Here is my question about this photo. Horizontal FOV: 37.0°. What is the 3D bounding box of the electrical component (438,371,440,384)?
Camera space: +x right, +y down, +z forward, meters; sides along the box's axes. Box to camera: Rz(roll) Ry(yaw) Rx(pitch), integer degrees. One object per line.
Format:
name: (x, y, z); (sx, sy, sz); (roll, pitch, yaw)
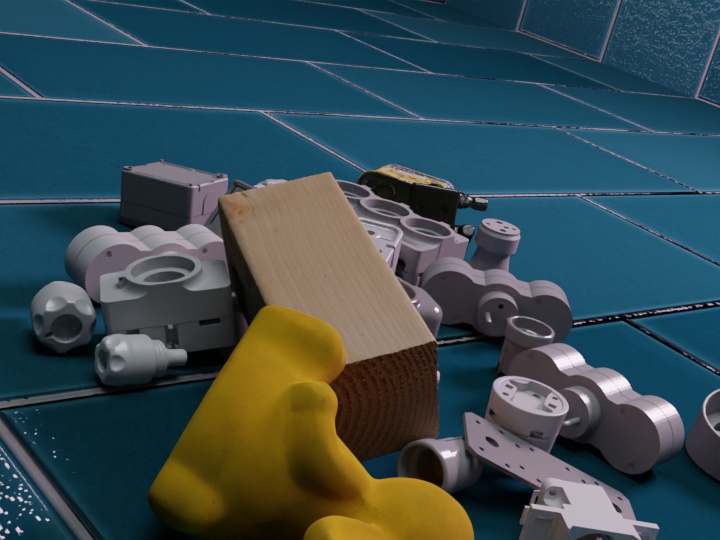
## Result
electrical component: (0.021, 0.076, 0.800); (0.078, 0.040, 0.040); (9, 21, -16)

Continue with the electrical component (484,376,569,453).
electrical component: (0.115, 0.109, 0.767); (0.055, 0.047, 0.055); (13, 20, -5)

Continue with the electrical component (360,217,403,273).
electrical component: (0.000, 0.000, 0.948); (0.054, 0.059, 0.095); (15, 27, 9)

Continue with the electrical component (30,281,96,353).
electrical component: (-0.212, 0.028, 0.761); (0.043, 0.043, 0.062); (5, 21, -24)

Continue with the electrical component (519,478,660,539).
electrical component: (0.134, 0.160, 0.655); (0.081, 0.042, 0.063); (12, 19, -9)

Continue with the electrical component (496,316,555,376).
electrical component: (0.136, 0.067, 0.894); (0.040, 0.046, 0.040); (13, 20, -5)

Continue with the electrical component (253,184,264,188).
electrical component: (-0.085, -0.046, 1.025); (0.057, 0.058, 0.078); (21, 21, 24)

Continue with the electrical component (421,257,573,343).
electrical component: (0.122, 0.035, 0.959); (0.138, 0.052, 0.073); (14, 21, -2)

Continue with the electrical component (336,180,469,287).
electrical component: (0.019, -0.032, 1.052); (0.150, 0.061, 0.089); (28, 24, 31)

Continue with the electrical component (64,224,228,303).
electrical component: (-0.156, 0.002, 0.856); (0.138, 0.052, 0.074); (-3, 27, -42)

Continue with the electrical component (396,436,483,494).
electrical component: (0.052, 0.127, 0.692); (0.040, 0.040, 0.046); (30, 19, 35)

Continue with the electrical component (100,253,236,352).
electrical component: (-0.138, 0.024, 0.770); (0.089, 0.055, 0.050); (-7, 25, -11)

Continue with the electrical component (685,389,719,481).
electrical component: (0.306, 0.137, 0.836); (0.099, 0.064, 0.099); (4, 31, -2)

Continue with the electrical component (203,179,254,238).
electrical component: (-0.080, -0.025, 0.943); (0.096, 0.061, 0.061); (27, -13, 26)

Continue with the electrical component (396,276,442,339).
electrical component: (0.014, 0.040, 0.862); (0.095, 0.059, 0.053); (5, 22, -25)

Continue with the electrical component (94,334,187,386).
electrical component: (-0.147, 0.061, 0.733); (0.061, 0.035, 0.035); (1, 24, -39)

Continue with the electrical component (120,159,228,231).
electrical component: (-0.181, -0.064, 1.010); (0.096, 0.061, 0.062); (15, 19, 24)

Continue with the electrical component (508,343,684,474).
electrical component: (0.166, 0.104, 0.808); (0.074, 0.052, 0.138); (-7, 30, -45)

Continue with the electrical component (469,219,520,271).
electrical component: (0.138, -0.020, 1.111); (0.045, 0.055, 0.045); (12, 22, -5)

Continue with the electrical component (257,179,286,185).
electrical component: (-0.083, -0.080, 1.146); (0.035, 0.035, 0.061); (28, 22, 33)
